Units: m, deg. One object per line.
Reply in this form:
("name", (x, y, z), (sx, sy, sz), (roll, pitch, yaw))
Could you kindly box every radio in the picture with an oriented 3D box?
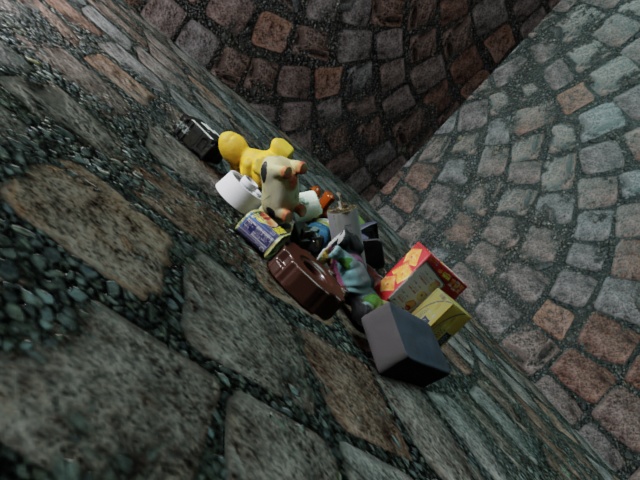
("radio", (0.180, 0.218, 1.110), (0.229, 0.073, 0.131), (32, 32, -51))

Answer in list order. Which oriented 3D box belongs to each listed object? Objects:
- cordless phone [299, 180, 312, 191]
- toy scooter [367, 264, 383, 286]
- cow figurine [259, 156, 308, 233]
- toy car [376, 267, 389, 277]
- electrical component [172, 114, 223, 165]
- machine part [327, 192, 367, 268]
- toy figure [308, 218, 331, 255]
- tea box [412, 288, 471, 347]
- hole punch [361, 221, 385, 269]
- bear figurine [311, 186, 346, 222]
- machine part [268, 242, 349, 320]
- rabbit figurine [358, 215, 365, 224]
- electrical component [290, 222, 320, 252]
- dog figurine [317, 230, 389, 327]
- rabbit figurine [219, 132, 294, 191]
("cordless phone", (-0.061, -0.085, 1.541), (0.146, 0.089, 0.184), (34, 25, -44))
("toy scooter", (0.126, 0.109, 1.426), (0.135, 0.075, 0.184), (43, 8, -4))
("cow figurine", (-0.093, -0.084, 1.139), (0.127, 0.194, 0.085), (27, 38, 37))
("toy car", (0.207, 0.152, 1.554), (0.202, 0.056, 0.073), (61, 10, 20))
("electrical component", (-0.289, -0.247, 1.337), (0.115, 0.058, 0.134), (47, 10, 8))
("machine part", (0.067, 0.002, 1.318), (0.079, 0.079, 0.243), (-100, -179, -73))
("toy figure", (-0.006, -0.006, 1.375), (0.082, 0.089, 0.180), (41, 19, 0))
("tea box", (0.262, 0.207, 1.277), (0.098, 0.169, 0.068), (33, 13, -38))
("hole punch", (0.118, 0.017, 1.493), (0.092, 0.116, 0.142), (-86, 168, -47))
("bear figurine", (-0.008, -0.124, 1.715), (0.120, 0.132, 0.196), (37, 18, -38))
("machine part", (-0.022, 0.076, 1.054), (0.179, 0.056, 0.179), (40, 11, -10))
("rabbit figurine", (0.103, 0.014, 1.612), (0.170, 0.121, 0.159), (61, 7, 11))
("electrical component", (-0.035, 0.006, 1.182), (0.045, 0.102, 0.078), (0, 40, -19))
("dog figurine", (0.088, 0.101, 1.205), (0.219, 0.108, 0.191), (47, 28, -6))
("rabbit figurine", (-0.166, -0.195, 1.291), (0.173, 0.122, 0.162), (31, -23, -1))
